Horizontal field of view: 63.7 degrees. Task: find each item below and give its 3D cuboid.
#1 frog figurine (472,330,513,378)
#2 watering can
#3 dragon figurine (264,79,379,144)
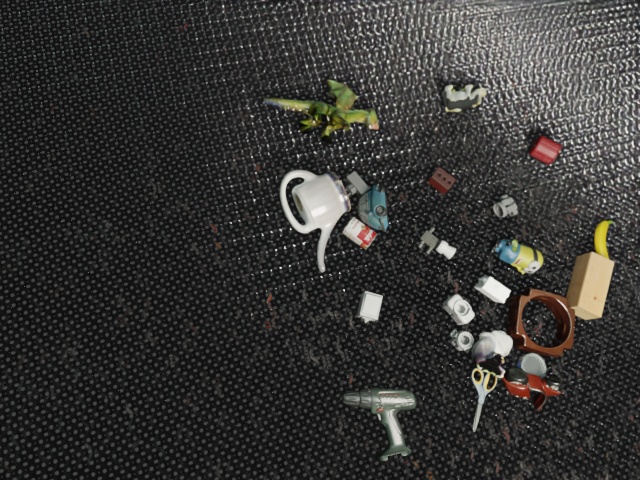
[{"bbox_3d":[0.556,0.347,1.667,0.135,0.121,0.163,57,35,-22],"label":"frog figurine"},{"bbox_3d":[0.005,-0.087,1.727,0.226,0.103,0.347,-27,92,-15],"label":"watering can"},{"bbox_3d":[0.026,-0.489,1.864,0.410,0.119,0.248,27,55,-1],"label":"dragon figurine"}]
